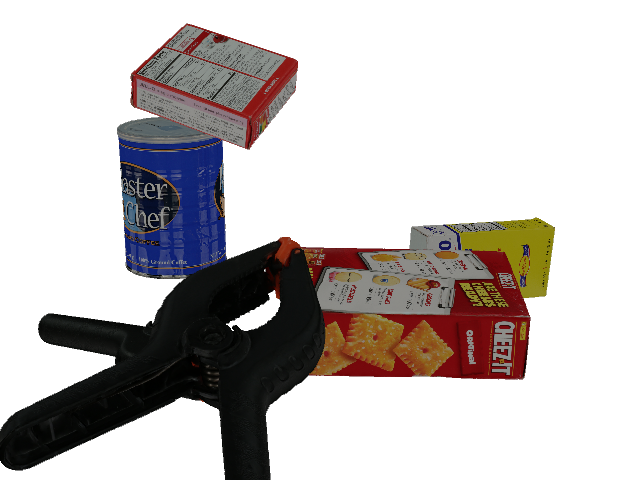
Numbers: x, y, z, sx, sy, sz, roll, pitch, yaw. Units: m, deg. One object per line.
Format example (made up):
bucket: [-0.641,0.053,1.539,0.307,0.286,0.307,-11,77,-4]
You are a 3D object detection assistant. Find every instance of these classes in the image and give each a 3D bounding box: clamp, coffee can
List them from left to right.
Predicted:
coffee can: [-0.145,-0.044,1.052,0.103,0.140,0.103,0,17,0]
clamp: [-0.117,0.080,0.860,0.164,0.036,0.210,-11,16,-31]
clamp: [-0.040,0.062,0.465,0.120,0.039,0.171,27,48,20]

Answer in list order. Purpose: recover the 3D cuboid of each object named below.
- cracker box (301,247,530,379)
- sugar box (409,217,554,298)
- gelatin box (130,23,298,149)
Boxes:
cracker box: [0.076,0.067,1.002,0.213,0.072,0.164,2,20,1]
sugar box: [0.191,0.026,1.276,0.176,0.093,0.048,-6,20,-24]
gelatin box: [-0.070,-0.103,0.705,0.089,0.030,0.073,20,45,13]
